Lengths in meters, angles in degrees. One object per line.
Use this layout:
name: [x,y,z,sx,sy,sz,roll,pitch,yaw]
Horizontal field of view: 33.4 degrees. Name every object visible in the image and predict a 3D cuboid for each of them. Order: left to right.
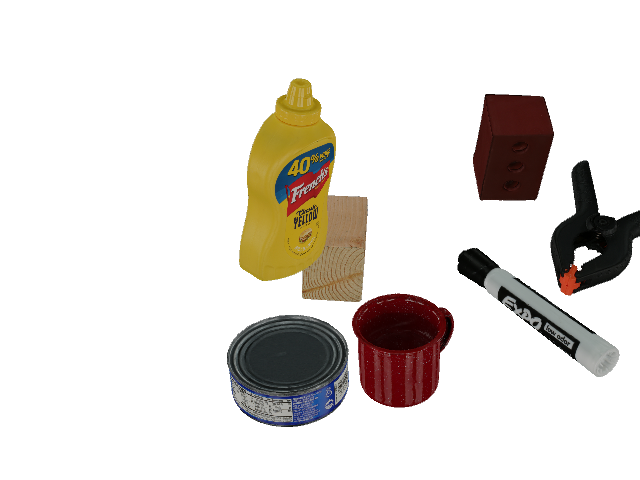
tuna can: [-0.022,0.092,0.757,0.086,0.034,0.086,-2,34,1]
mustard bottle: [-0.027,-0.060,0.992,0.058,0.192,0.096,32,41,33]
wood block: [0.025,0.008,1.651,0.091,0.090,0.206,3,24,2]
mug: [0.089,0.109,1.084,0.117,0.081,0.093,-27,42,-29]
foam brick: [0.164,-0.079,0.915,0.053,0.051,0.078,0,-43,-2]
marker: [0.121,0.038,0.614,0.020,0.020,0.121,0,28,-38]
clamp: [0.278,-0.016,1.086,0.120,0.039,0.171,29,53,32]
